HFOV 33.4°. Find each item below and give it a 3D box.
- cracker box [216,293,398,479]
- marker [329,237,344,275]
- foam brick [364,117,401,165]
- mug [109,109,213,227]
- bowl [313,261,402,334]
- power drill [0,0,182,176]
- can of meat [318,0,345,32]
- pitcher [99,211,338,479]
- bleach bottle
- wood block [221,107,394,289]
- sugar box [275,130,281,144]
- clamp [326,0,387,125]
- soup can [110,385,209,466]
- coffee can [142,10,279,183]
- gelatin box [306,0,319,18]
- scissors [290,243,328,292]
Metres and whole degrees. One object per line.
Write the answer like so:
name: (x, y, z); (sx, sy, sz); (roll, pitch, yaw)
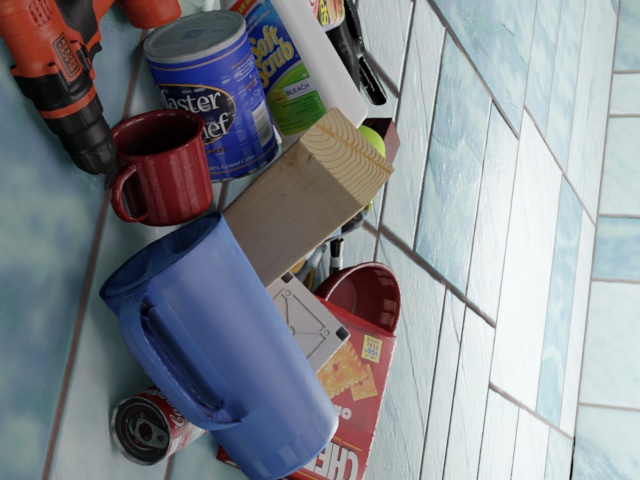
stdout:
cracker box: (-0.010, 0.181, 1.245); (0.164, 0.072, 0.213); (29, 61, -25)
marker: (0.020, 0.049, 1.416); (0.020, 0.020, 0.121); (-40, 137, -57)
foam brick: (0.074, -0.127, 1.494); (0.051, 0.053, 0.078); (66, 35, -43)
mug: (-0.152, -0.059, 0.991); (0.117, 0.093, 0.081); (-49, 140, -44)
bowl: (0.033, 0.097, 1.391); (0.161, 0.055, 0.162); (-19, 120, -38)
power drill: (-0.191, -0.175, 0.929); (0.187, 0.057, 0.184); (-62, 145, -41)
can of meat: (-0.012, -0.298, 1.294); (0.083, 0.058, 0.102); (-43, 130, -59)
pitcher: (-0.089, 0.109, 0.990); (0.149, 0.145, 0.243); (-38, 106, -19)
bleach bottle: (-0.052, -0.211, 1.081); (0.250, 0.103, 0.068); (58, 40, -21)
wood block: (-0.035, -0.029, 1.086); (0.091, 0.206, 0.090); (46, 37, -4)
sugar box: (-0.056, -0.198, 1.225); (0.093, 0.048, 0.176); (-12, 102, -63)
clamp: (0.037, -0.242, 1.396); (0.164, 0.036, 0.210); (-65, 141, -57)
soup can: (-0.147, 0.171, 1.043); (0.102, 0.069, 0.068); (-20, 111, -63)
coffee can: (-0.106, -0.142, 1.058); (0.102, 0.103, 0.140); (-57, 141, -46)
gelatin box: (-0.023, -0.292, 1.187); (0.073, 0.030, 0.089); (27, 70, -67)
scissors: (-0.009, 0.002, 1.376); (0.096, 0.016, 0.201); (69, 34, -40)
